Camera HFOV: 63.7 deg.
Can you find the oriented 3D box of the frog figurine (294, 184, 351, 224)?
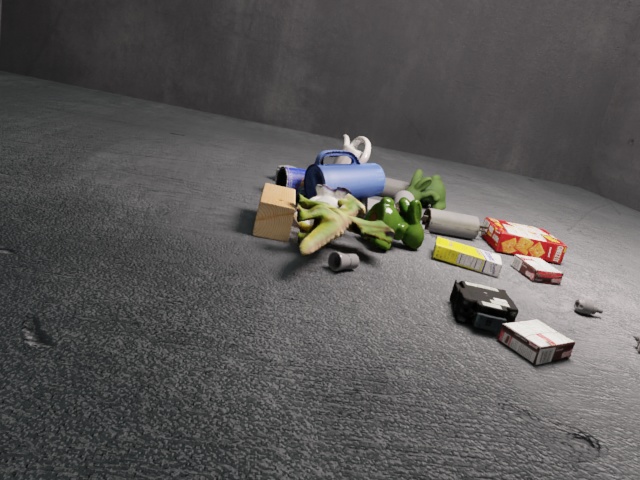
[{"bbox_3d":[0.004,-0.072,1.439,0.138,0.120,0.162,27,56,17],"label":"frog figurine"}]

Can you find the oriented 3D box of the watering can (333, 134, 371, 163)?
[{"bbox_3d":[0.102,-0.300,1.971,0.103,0.223,0.352,29,8,-19],"label":"watering can"}]

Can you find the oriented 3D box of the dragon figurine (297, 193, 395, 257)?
[{"bbox_3d":[0.061,-0.032,1.229,0.243,0.120,0.417,3,23,-4],"label":"dragon figurine"}]
